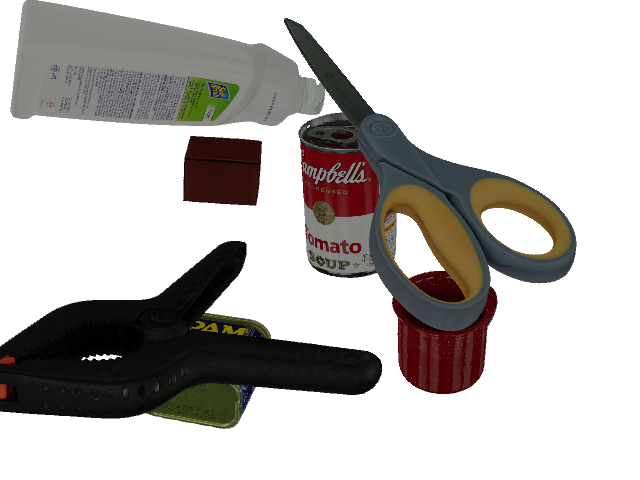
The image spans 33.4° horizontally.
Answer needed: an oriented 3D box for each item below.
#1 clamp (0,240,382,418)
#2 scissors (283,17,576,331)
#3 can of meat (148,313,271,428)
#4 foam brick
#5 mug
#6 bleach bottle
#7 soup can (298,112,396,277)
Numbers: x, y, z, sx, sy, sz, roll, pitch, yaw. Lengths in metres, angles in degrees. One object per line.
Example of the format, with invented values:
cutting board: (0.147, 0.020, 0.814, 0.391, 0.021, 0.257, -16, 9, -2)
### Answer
clamp: (-0.092, 0.053, 0.611, 0.209, 0.036, 0.165, -8, 29, -26)
scissors: (0.047, -0.042, 0.480, 0.096, 0.202, 0.016, -3, -43, -13)
can of meat: (-0.101, 0.107, 0.894, 0.102, 0.057, 0.083, 8, 30, 11)
foam brick: (-0.100, -0.072, 1.102, 0.078, 0.051, 0.053, 4, 31, -1)
mug: (0.122, 0.083, 1.000, 0.117, 0.081, 0.093, -30, 44, -32)
bleach bottle: (-0.122, -0.131, 0.881, 0.250, 0.068, 0.103, 7, -30, -17)
soup can: (0.020, -0.033, 0.770, 0.068, 0.102, 0.068, -2, 28, 1)
